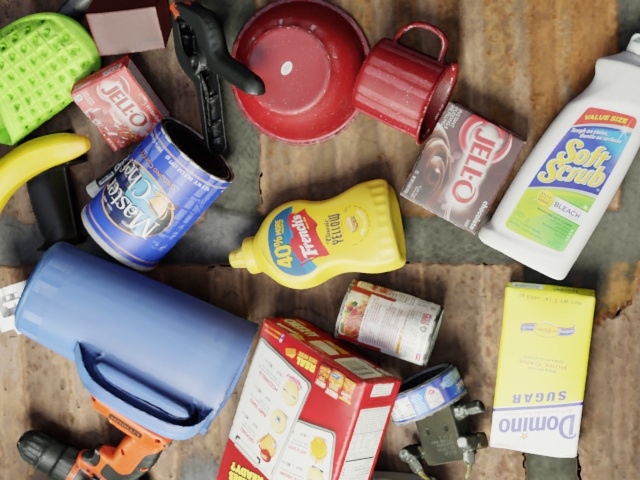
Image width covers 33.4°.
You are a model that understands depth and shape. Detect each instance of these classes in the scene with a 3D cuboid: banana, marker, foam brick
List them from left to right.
[{"bbox_3d":[-0.340,-0.064,1.205,0.069,0.037,0.198,43,108,-6],"label":"banana"},{"bbox_3d":[-0.215,-0.087,1.212,0.121,0.020,0.020,-35,89,16],"label":"marker"},{"bbox_3d":[-0.205,-0.237,1.156,0.078,0.051,0.053,-5,129,6],"label":"foam brick"}]

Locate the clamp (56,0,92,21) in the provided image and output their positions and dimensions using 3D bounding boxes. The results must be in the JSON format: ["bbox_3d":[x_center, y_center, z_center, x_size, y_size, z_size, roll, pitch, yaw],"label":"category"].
[{"bbox_3d":[-0.236,-0.299,1.178,0.210,0.036,0.164,4,109,10],"label":"clamp"}]

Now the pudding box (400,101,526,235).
[{"bbox_3d":[0.150,-0.076,1.113,0.090,0.039,0.113,29,103,8],"label":"pudding box"}]

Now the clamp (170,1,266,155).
[{"bbox_3d":[-0.112,-0.190,1.133,0.120,0.039,0.171,-33,74,45],"label":"clamp"}]

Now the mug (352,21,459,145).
[{"bbox_3d":[0.089,-0.166,1.089,0.081,0.093,0.117,27,114,14],"label":"mug"}]

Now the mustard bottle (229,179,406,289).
[{"bbox_3d":[-0.008,0.001,1.150,0.192,0.058,0.096,-13,74,17],"label":"mustard bottle"}]

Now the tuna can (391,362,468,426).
[{"bbox_3d":[0.111,0.163,1.133,0.086,0.086,0.034,-26,90,16],"label":"tuna can"}]

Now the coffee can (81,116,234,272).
[{"bbox_3d":[-0.177,-0.050,1.165,0.103,0.102,0.140,45,105,4],"label":"coffee can"}]

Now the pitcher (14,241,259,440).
[{"bbox_3d":[-0.199,0.105,1.136,0.243,0.149,0.145,26,83,-3],"label":"pitcher"}]

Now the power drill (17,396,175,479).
[{"bbox_3d":[-0.247,0.233,1.216,0.184,0.057,0.188,30,128,-1],"label":"power drill"}]

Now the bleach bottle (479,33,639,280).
[{"bbox_3d":[0.261,-0.091,1.073,0.102,0.068,0.251,28,101,8],"label":"bleach bottle"}]

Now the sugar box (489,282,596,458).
[{"bbox_3d":[0.233,0.136,1.120,0.093,0.048,0.176,6,98,13],"label":"sugar box"}]

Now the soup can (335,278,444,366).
[{"bbox_3d":[0.074,0.088,1.141,0.102,0.068,0.068,17,102,10],"label":"soup can"}]

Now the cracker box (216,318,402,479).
[{"bbox_3d":[-0.016,0.212,1.147,0.164,0.071,0.214,27,107,42],"label":"cracker box"}]

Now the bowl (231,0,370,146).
[{"bbox_3d":[-0.027,-0.180,1.134,0.162,0.055,0.162,2,98,14],"label":"bowl"}]

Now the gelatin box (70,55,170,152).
[{"bbox_3d":[-0.219,-0.149,1.177,0.073,0.030,0.089,-23,127,15],"label":"gelatin box"}]
